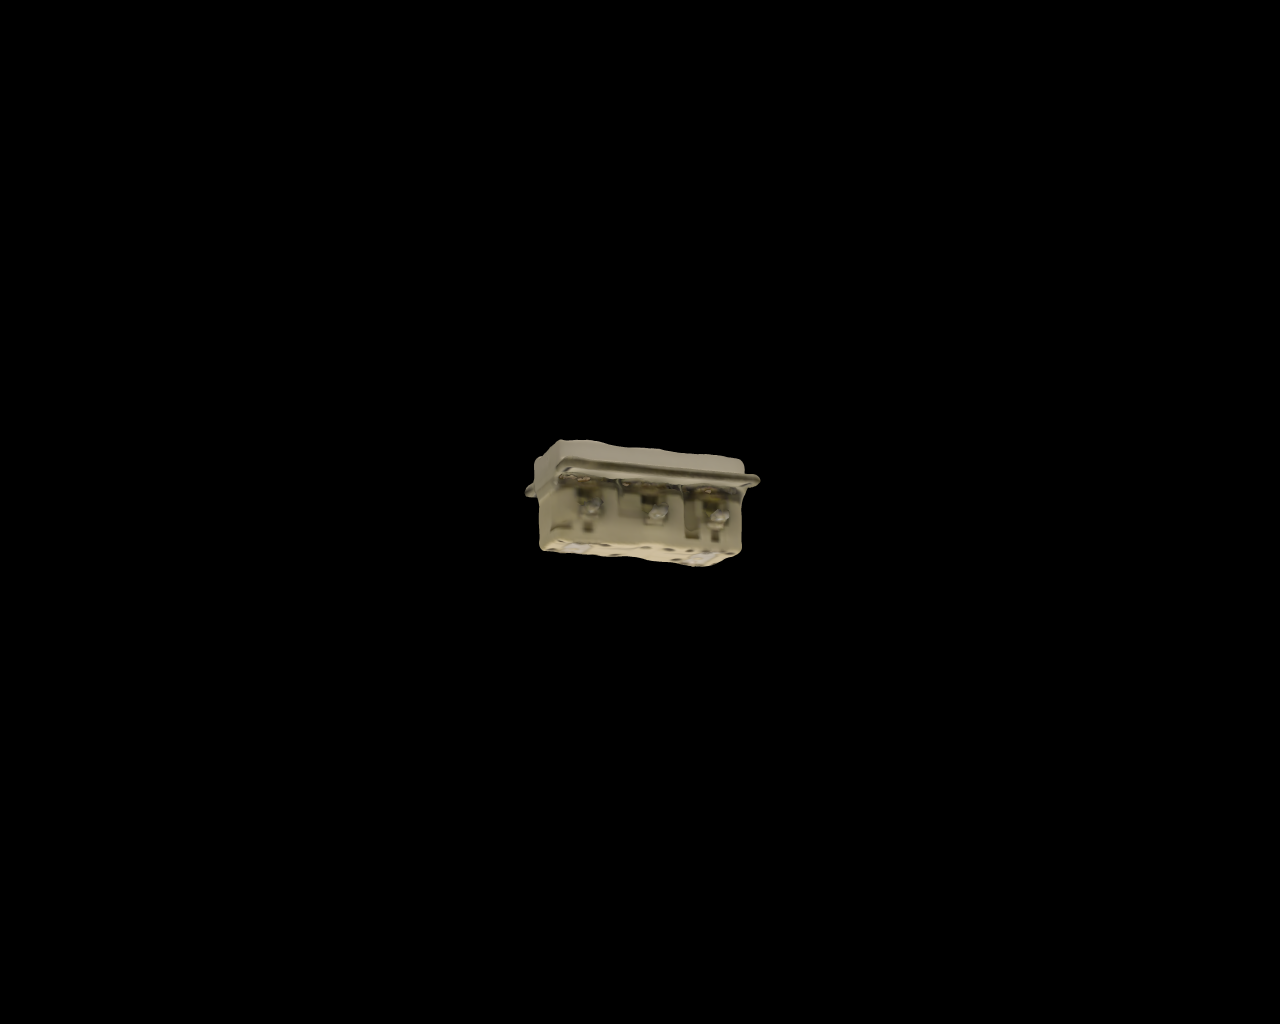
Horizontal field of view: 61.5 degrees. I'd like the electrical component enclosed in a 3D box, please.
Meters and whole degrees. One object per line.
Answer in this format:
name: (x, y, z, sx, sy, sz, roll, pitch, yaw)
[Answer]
electrical component: (0.001, -0.003, 0.650, 0.121, 0.063, 0.078, 6, -15, -22)
